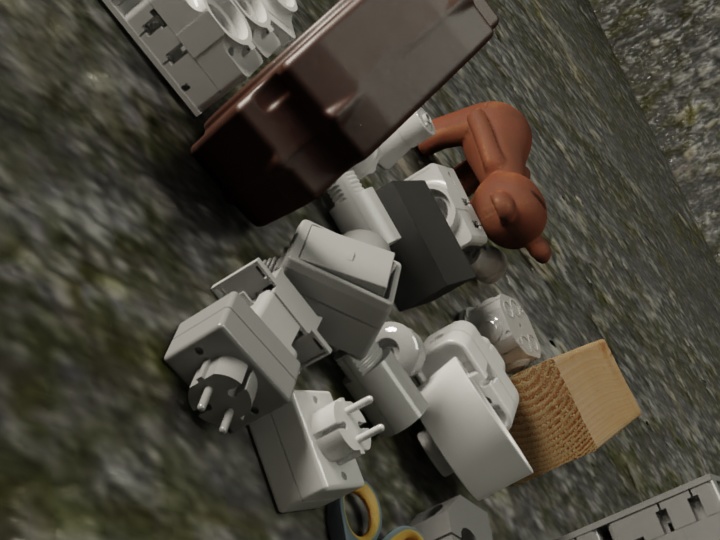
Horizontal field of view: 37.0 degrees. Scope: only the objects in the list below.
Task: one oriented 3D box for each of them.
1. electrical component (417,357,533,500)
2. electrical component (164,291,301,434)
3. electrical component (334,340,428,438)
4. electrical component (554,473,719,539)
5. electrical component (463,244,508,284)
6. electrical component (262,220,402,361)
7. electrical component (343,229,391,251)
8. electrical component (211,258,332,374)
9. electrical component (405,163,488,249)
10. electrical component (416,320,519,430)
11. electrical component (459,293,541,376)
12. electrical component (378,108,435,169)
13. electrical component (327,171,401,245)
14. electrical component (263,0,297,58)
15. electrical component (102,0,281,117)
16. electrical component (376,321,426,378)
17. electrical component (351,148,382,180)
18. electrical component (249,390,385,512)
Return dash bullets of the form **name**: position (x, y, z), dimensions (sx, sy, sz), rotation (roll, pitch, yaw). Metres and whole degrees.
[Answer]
- **electrical component**: position (0.080, 0.129, 0.843), dimensions (0.108, 0.060, 0.108), rotation (55, 3, -5)
- **electrical component**: position (-0.078, 0.065, 0.630), dimensions (0.065, 0.047, 0.076), rotation (50, 25, -20)
- **electrical component**: position (0.010, 0.079, 0.795), dimensions (0.081, 0.043, 0.043), rotation (55, 23, -8)
- **electrical component**: position (0.219, 0.230, 0.854), dimensions (0.105, 0.186, 0.060), rotation (23, 42, -54)
- **electrical component**: position (0.129, -0.011, 1.148), dimensions (0.046, 0.040, 0.040), rotation (28, 38, -43)
- **electrical component**: position (-0.024, 0.008, 0.759), dimensions (0.096, 0.061, 0.061), rotation (25, 30, -5)
- **electrical component**: position (0.000, 0.000, 0.857), dimensions (0.055, 0.055, 0.047), rotation (49, 22, -23)
- **electrical component**: position (-0.061, 0.039, 0.702), dimensions (0.081, 0.042, 0.063), rotation (52, 26, -15)
- **electrical component**: position (0.082, -0.058, 1.095), dimensions (0.056, 0.050, 0.089), rotation (2, 60, -63)
- **electrical component**: position (0.093, 0.095, 0.930), dimensions (0.095, 0.054, 0.059), rotation (56, 23, -7)
- **electrical component**: position (0.137, 0.066, 1.057), dimensions (0.080, 0.051, 0.080), rotation (45, 27, -31)
- **electrical component**: position (0.043, -0.137, 1.092), dimensions (0.044, 0.065, 0.044), rotation (45, 27, -31)
- **electrical component**: position (-0.003, -0.052, 0.925), dimensions (0.081, 0.043, 0.043), rotation (60, 23, 3)
- **electrical component**: position (-0.093, -0.234, 0.945), dimensions (0.050, 0.056, 0.089), rotation (31, 36, -48)
- **electrical component**: position (-0.145, -0.221, 0.813), dimensions (0.186, 0.060, 0.105), rotation (51, 24, -14)
- **electrical component**: position (0.032, 0.067, 0.855), dimensions (0.048, 0.048, 0.062), rotation (67, 17, 16)
- **electrical component**: position (-0.013, -0.112, 0.977), dimensions (0.062, 0.043, 0.043), rotation (35, 33, -42)
- **electrical component**: position (-0.019, 0.103, 0.664), dimensions (0.047, 0.077, 0.065), rotation (13, 50, -59)
